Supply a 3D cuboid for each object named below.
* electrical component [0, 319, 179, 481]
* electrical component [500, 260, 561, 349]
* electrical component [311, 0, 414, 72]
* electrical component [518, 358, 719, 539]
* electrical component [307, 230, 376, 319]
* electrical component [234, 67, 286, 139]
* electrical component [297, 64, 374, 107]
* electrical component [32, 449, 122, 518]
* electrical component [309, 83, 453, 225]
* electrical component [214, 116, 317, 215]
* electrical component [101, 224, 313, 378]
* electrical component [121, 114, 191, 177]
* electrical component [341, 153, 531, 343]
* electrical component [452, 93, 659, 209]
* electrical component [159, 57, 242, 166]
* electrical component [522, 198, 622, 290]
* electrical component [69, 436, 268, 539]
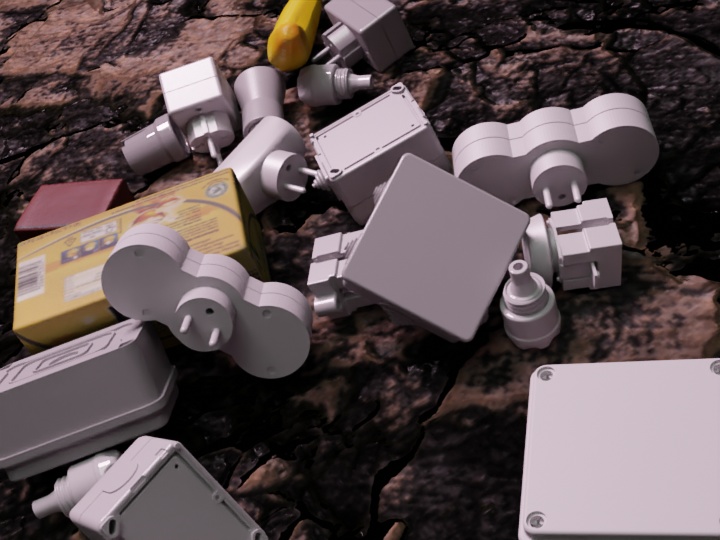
[{"bbox_3d":[-0.178,0.080,0.685,0.113,0.057,0.078,-20,13,2],"label":"electrical component"},{"bbox_3d":[0.101,0.019,0.650,0.035,0.061,0.035,-11,44,11],"label":"electrical component"},{"bbox_3d":[-0.007,-0.197,0.922,0.077,0.047,0.065,-38,45,-6],"label":"electrical component"},{"bbox_3d":[0.142,0.104,0.552,0.109,0.056,0.108,-4,46,18],"label":"electrical component"},{"bbox_3d":[0.000,0.000,0.722,0.055,0.048,0.066,-13,43,20],"label":"electrical component"},{"bbox_3d":[-0.081,-0.132,0.891,0.044,0.044,0.065,-15,48,7],"label":"electrical component"},{"bbox_3d":[-0.019,-0.154,0.892,0.061,0.035,0.035,-1,47,17],"label":"electrical component"},{"bbox_3d":[-0.172,0.136,0.662,0.061,0.035,0.035,-23,43,1],"label":"electrical component"},{"bbox_3d":[0.011,-0.079,0.790,0.096,0.061,0.061,-30,42,4],"label":"electrical component"},{"bbox_3d":[-0.067,-0.074,0.824,0.079,0.044,0.077,17,55,34],"label":"electrical component"},{"bbox_3d":[-0.096,0.027,0.671,0.138,0.052,0.073,26,21,-10],"label":"electrical component"},{"bbox_3d":[-0.171,-0.103,0.900,0.046,0.040,0.040,-26,43,5],"label":"electrical component"},{"bbox_3d":[0.045,-0.011,0.670,0.100,0.048,0.099,27,80,0],"label":"electrical component"},{"bbox_3d":[0.133,-0.069,0.732,0.138,0.052,0.073,-12,44,10],"label":"electrical component"},{"bbox_3d":[-0.126,-0.122,0.887,0.047,0.065,0.076,-18,72,4],"label":"electrical component"},{"bbox_3d":[0.133,-0.014,0.683,0.055,0.048,0.066,-8,44,3],"label":"electrical component"},{"bbox_3d":[-0.103,0.145,0.593,0.061,0.096,0.061,-48,21,-26],"label":"electrical component"}]
